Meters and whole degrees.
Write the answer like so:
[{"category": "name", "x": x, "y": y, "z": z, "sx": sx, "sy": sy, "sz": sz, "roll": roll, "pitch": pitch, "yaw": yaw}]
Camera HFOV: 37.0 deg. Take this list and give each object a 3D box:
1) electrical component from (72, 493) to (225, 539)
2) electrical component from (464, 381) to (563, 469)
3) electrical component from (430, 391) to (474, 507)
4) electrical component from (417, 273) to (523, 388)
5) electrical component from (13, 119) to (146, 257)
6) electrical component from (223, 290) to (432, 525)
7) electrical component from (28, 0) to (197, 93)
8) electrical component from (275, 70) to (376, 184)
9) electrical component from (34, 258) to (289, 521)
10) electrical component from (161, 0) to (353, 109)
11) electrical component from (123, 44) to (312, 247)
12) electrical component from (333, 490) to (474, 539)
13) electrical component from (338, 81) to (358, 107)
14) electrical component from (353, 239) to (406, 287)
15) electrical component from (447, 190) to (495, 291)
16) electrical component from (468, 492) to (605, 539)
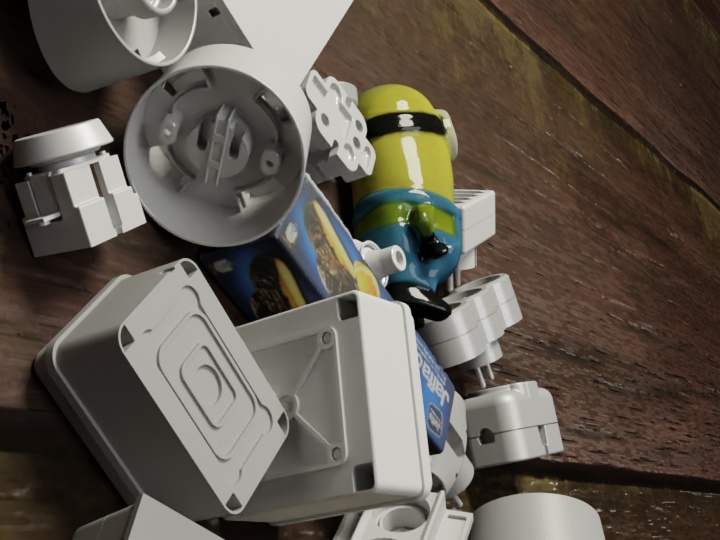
[{"category": "electrical component", "x": -0.091, "y": 0.203, "z": 0.437, "sx": 0.105, "sy": 0.060, "sz": 0.186, "roll": 39, "pitch": 43, "yaw": -28}, {"category": "electrical component", "x": 0.119, "y": 0.123, "z": 0.861, "sx": 0.095, "sy": 0.054, "sz": 0.059, "roll": 7, "pitch": 70, "yaw": -58}, {"category": "electrical component", "x": 0.055, "y": 0.134, "z": 0.756, "sx": 0.079, "sy": 0.043, "sz": 0.077, "roll": 56, "pitch": 34, "yaw": -28}, {"category": "electrical component", "x": 0.089, "y": 0.056, "z": 0.845, "sx": 0.138, "sy": 0.052, "sz": 0.073, "roll": -28, "pitch": 100, "yaw": -60}, {"category": "electrical component", "x": -0.138, "y": -0.041, "z": 0.519, "sx": 0.066, "sy": 0.048, "sz": 0.055, "roll": -36, "pitch": 115, "yaw": -59}, {"category": "electrical component", "x": -0.023, "y": 0.078, "z": 0.589, "sx": 0.056, "sy": 0.109, "sz": 0.108, "roll": 20, "pitch": 58, "yaw": -52}, {"category": "electrical component", "x": -0.130, "y": -0.144, "z": 0.550, "sx": 0.099, "sy": 0.064, "sz": 0.099, "roll": 20, "pitch": 68, "yaw": -62}, {"category": "electrical component", "x": -0.035, "y": -0.087, "z": 0.704, "sx": 0.078, "sy": 0.057, "sz": 0.058, "roll": 50, "pitch": 37, "yaw": -34}, {"category": "electrical component", "x": -0.095, "y": 0.061, "z": 0.527, "sx": 0.113, "sy": 0.057, "sz": 0.078, "roll": 61, "pitch": 32, "yaw": -20}, {"category": "electrical component", "x": -0.070, "y": -0.167, "z": 0.681, "sx": 0.089, "sy": 0.062, "sz": 0.150, "roll": 57, "pitch": 33, "yaw": -26}, {"category": "electrical component", "x": -0.075, "y": -0.071, "z": 0.591, "sx": 0.099, "sy": 0.099, "sz": 0.064, "roll": 56, "pitch": 27, "yaw": -27}, {"category": "electrical component", "x": 0.016, "y": 0.192, "z": 0.638, "sx": 0.121, "sy": 0.079, "sz": 0.063, "roll": -58, "pitch": 147, "yaw": -53}, {"category": "electrical component", "x": -0.020, "y": -0.105, "z": 0.757, "sx": 0.040, "sy": 0.040, "sz": 0.046, "roll": 12, "pitch": 70, "yaw": -57}, {"category": "electrical component", "x": 0.000, "y": 0.000, "z": 0.713, "sx": 0.048, "sy": 0.062, "sz": 0.048, "roll": 35, "pitch": 47, "yaw": -48}, {"category": "electrical component", "x": 0.075, "y": -0.022, "z": 0.867, "sx": 0.083, "sy": 0.047, "sz": 0.075, "roll": -28, "pitch": 119, "yaw": -63}, {"category": "electrical component", "x": 0.128, "y": 0.202, "z": 0.786, "sx": 0.108, "sy": 0.108, "sz": 0.060, "roll": 46, "pitch": 33, "yaw": -39}]
